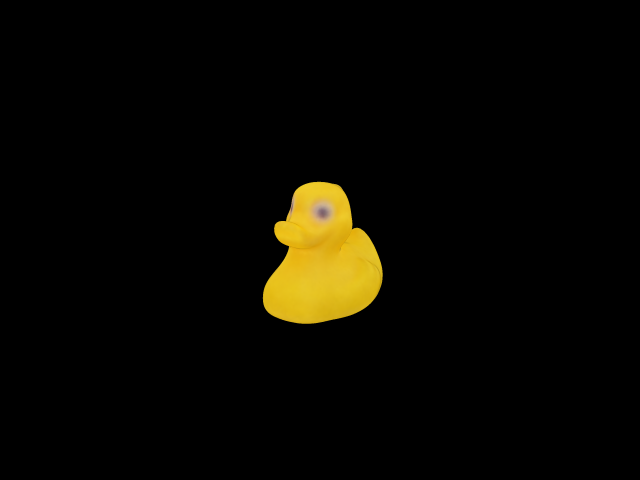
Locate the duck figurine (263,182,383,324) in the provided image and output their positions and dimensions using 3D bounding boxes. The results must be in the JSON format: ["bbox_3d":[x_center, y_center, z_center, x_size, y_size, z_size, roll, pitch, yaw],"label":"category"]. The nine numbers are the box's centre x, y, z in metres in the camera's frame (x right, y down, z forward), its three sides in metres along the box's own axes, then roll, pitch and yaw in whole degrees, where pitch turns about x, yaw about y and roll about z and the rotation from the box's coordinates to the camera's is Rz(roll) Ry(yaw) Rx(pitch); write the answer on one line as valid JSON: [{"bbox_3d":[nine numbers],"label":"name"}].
[{"bbox_3d":[0.004,0.001,0.400,0.077,0.086,0.105,11,19,34],"label":"duck figurine"}]
